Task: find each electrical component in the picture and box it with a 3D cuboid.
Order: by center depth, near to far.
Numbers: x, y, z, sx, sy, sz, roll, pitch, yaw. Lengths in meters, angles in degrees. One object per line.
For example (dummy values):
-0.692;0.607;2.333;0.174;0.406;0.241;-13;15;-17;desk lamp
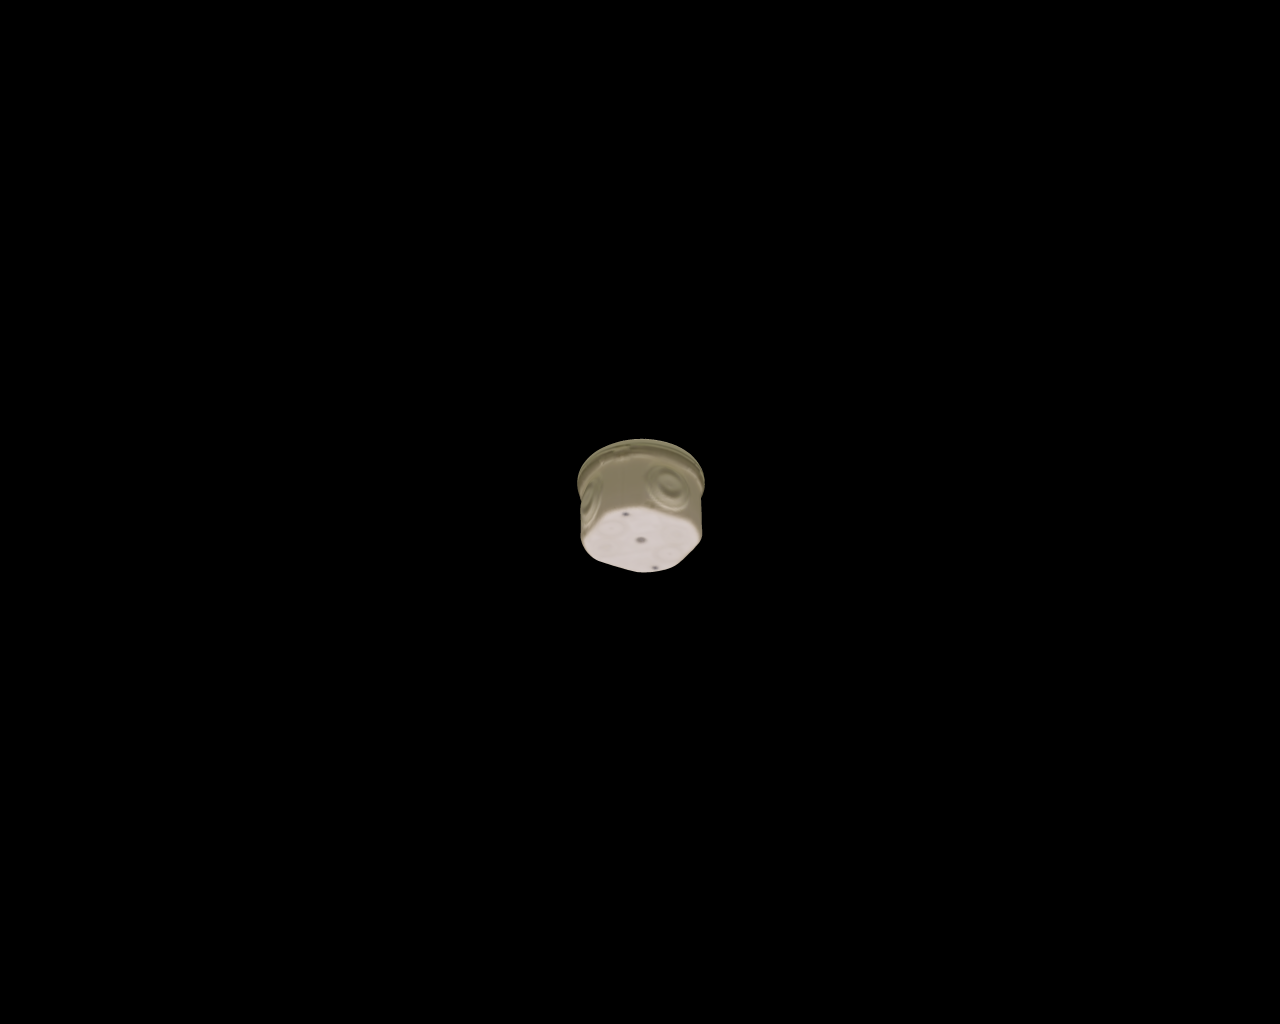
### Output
0.001;-0.003;0.650;0.080;0.051;0.080;0;-37;0;electrical component
